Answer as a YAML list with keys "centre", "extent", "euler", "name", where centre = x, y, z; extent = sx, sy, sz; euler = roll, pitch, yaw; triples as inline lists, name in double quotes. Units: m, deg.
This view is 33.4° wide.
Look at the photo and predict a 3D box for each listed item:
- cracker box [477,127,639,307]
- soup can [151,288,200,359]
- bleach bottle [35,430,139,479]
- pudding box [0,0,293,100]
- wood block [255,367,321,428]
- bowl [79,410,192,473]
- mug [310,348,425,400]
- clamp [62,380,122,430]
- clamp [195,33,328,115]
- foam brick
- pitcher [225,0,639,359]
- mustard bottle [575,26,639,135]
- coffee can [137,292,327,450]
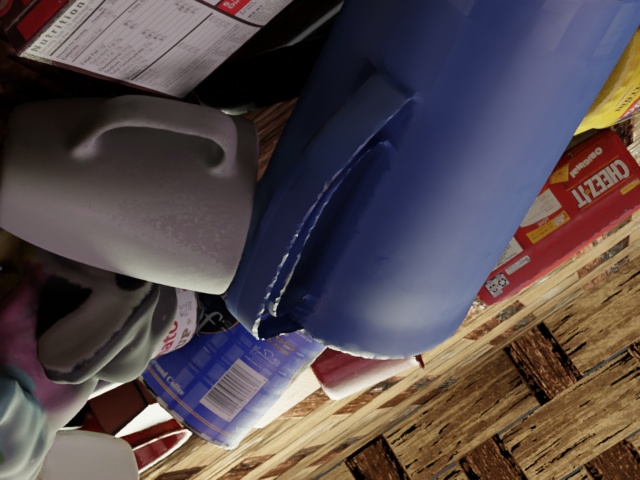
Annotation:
- centre: [0.189, -0.032, 0.934]
  extent: [0.164, 0.072, 0.213]
  euler: [-36, -175, 11]
  name: "cracker box"
- centre: [-0.133, 0.048, 0.658]
  extent: [0.102, 0.068, 0.069]
  euler: [-17, 158, -48]
  name: "soup can"
- centre: [-0.263, 0.210, 0.815]
  extent: [0.251, 0.068, 0.102]
  euler: [-23, 153, 28]
  name: "bleach bottle"
- centre: [-0.059, -0.101, 0.407]
  extent: [0.090, 0.039, 0.113]
  euler: [-37, 162, 19]
  name: "pudding box"
- centre: [-0.064, 0.098, 0.906]
  extent: [0.091, 0.090, 0.206]
  euler: [-35, 164, 2]
  name: "wood block"
- centre: [-0.198, 0.188, 0.962]
  extent: [0.162, 0.055, 0.162]
  euler: [-29, 167, -7]
  name: "bowl"
- centre: [0.032, 0.081, 0.894]
  extent: [0.081, 0.093, 0.117]
  euler: [-25, 173, 6]
  name: "mug"
- centre: [-0.212, 0.122, 0.773]
  extent: [0.120, 0.039, 0.171]
  euler: [-44, 161, 32]
  name: "clamp"
- centre: [0.049, -0.120, 0.570]
  extent: [0.165, 0.036, 0.209]
  euler: [-42, 159, 30]
  name: "clamp"
- centre: [-0.148, 0.125, 0.888]
  extent: [0.053, 0.051, 0.078]
  euler: [-42, 163, 21]
  name: "foam brick"
- centre: [0.047, -0.055, 0.482]
  extent: [0.145, 0.149, 0.243]
  euler: [10, 140, -13]
  name: "pitcher"
- centre: [0.213, -0.121, 0.754]
  extent: [0.191, 0.058, 0.096]
  euler: [-16, 146, -55]
  name: "mustard bottle"
- centre: [-0.049, 0.060, 0.742]
  extent: [0.140, 0.103, 0.102]
  euler: [-48, 163, 6]
  name: "coffee can"
